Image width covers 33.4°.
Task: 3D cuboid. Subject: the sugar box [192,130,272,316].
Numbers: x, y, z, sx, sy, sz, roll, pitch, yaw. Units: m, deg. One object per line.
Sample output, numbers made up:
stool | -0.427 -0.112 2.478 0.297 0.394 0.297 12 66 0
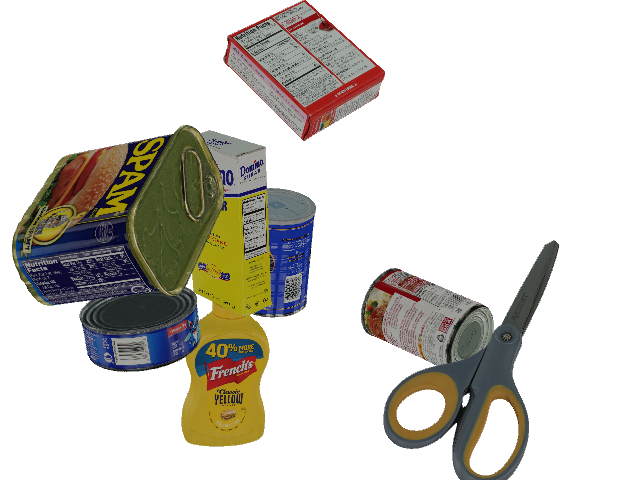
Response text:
sugar box | -0.097 -0.018 1.107 0.048 0.176 0.093 -23 30 -38

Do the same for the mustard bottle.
mustard bottle | -0.108 0.141 1.231 0.096 0.192 0.058 0 18 -14

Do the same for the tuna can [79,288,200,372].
tuna can | -0.131 0.063 0.785 0.086 0.034 0.086 -5 20 2

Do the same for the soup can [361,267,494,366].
soup can | 0.097 0.073 0.969 0.102 0.068 0.068 23 14 38

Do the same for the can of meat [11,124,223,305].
can of meat | -0.112 -0.013 0.592 0.084 0.057 0.102 -8 38 24

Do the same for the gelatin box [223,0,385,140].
gelatin box | -0.012 -0.120 0.743 0.073 0.089 0.030 -34 -22 -30

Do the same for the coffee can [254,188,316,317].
coffee can | -0.063 0.015 1.401 0.103 0.140 0.103 4 26 -2

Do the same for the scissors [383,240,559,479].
scissors | 0.098 0.068 0.680 0.096 0.201 0.016 7 -43 10
